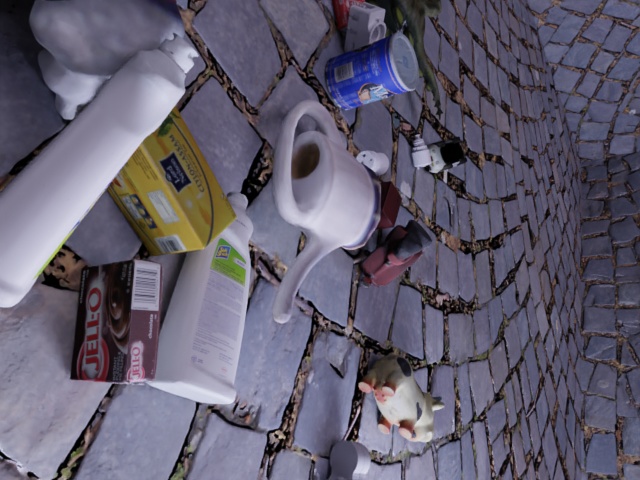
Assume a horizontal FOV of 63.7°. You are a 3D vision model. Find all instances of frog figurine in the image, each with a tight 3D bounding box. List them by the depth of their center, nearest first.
[{"bbox_3d":[-0.206,-0.177,0.479,0.158,0.123,0.138,-61,172,16],"label":"frog figurine"}]

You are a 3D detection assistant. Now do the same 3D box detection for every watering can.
[{"bbox_3d":[0.002,-0.039,0.780,0.222,0.103,0.353,25,62,-50],"label":"watering can"}]
